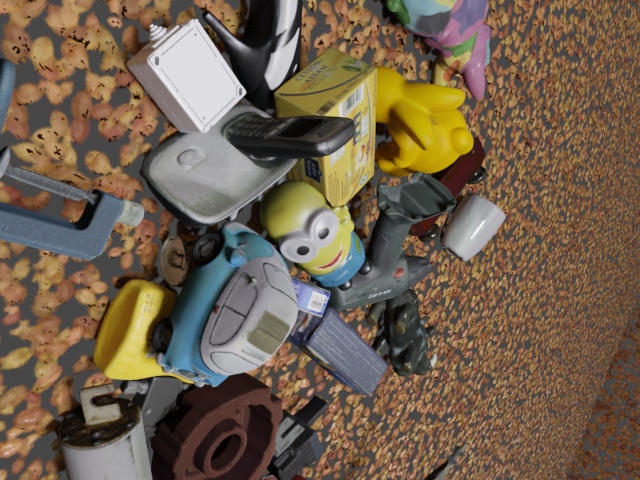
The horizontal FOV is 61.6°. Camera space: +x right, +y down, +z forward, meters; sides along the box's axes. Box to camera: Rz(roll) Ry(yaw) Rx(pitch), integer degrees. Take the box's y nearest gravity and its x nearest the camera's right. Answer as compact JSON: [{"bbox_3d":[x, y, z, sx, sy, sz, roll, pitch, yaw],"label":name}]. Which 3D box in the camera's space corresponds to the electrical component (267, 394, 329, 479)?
[{"bbox_3d":[-0.035,0.273,0.746,0.119,0.075,0.047,-40,130,-34],"label":"electrical component"}]

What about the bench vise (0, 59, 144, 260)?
[{"bbox_3d":[-0.244,-0.031,0.370,0.240,0.129,0.223,21,88,-42],"label":"bench vise"}]

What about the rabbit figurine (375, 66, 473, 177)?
[{"bbox_3d":[0.107,-0.156,0.694,0.173,0.162,0.122,34,92,-30],"label":"rabbit figurine"}]

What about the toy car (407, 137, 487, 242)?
[{"bbox_3d":[0.199,-0.088,0.872,0.202,0.053,0.089,-50,123,-17],"label":"toy car"}]

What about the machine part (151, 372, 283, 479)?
[{"bbox_3d":[-0.121,0.242,0.636,0.179,0.056,0.179,-30,132,-40],"label":"machine part"}]

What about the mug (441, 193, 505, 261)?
[{"bbox_3d":[0.269,-0.014,0.963,0.107,0.081,0.109,-53,144,-4],"label":"mug"}]

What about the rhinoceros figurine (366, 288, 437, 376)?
[{"bbox_3d":[0.141,0.160,0.897,0.112,0.073,0.190,-49,133,-37],"label":"rhinoceros figurine"}]

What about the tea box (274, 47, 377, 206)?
[{"bbox_3d":[0.011,-0.114,0.609,0.098,0.068,0.169,-45,155,-26],"label":"tea box"}]

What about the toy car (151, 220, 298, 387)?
[{"bbox_3d":[-0.078,0.068,0.512,0.109,0.103,0.161,45,66,-44],"label":"toy car"}]

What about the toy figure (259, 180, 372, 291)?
[{"bbox_3d":[-0.004,0.001,0.605,0.082,0.089,0.180,-60,150,-6],"label":"toy figure"}]

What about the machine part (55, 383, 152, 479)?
[{"bbox_3d":[-0.211,0.250,0.545,0.079,0.079,0.243,-22,121,-40],"label":"machine part"}]

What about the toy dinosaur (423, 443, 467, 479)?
[{"bbox_3d":[0.044,0.471,0.797,0.471,0.105,0.198,-41,153,-10],"label":"toy dinosaur"}]

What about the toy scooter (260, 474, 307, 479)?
[{"bbox_3d":[-0.050,0.366,0.717,0.183,0.135,0.075,26,83,-50],"label":"toy scooter"}]

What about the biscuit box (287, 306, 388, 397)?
[{"bbox_3d":[0.026,0.159,0.776,0.063,0.059,0.202,-57,136,-17],"label":"biscuit box"}]

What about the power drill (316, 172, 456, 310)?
[{"bbox_3d":[0.108,0.006,0.759,0.232,0.086,0.207,-17,149,-35],"label":"power drill"}]

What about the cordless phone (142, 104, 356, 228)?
[{"bbox_3d":[-0.063,-0.068,0.496,0.146,0.184,0.088,-41,120,-30],"label":"cordless phone"}]

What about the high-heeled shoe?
[{"bbox_3d":[-0.026,-0.260,0.547,0.145,0.086,0.248,33,86,-50],"label":"high-heeled shoe"}]

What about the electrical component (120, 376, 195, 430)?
[{"bbox_3d":[-0.181,0.176,0.589,0.094,0.021,0.063,23,88,-50],"label":"electrical component"}]

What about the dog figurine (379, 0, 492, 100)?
[{"bbox_3d":[0.166,-0.283,0.725,0.191,0.109,0.218,-43,134,-29],"label":"dog figurine"}]
